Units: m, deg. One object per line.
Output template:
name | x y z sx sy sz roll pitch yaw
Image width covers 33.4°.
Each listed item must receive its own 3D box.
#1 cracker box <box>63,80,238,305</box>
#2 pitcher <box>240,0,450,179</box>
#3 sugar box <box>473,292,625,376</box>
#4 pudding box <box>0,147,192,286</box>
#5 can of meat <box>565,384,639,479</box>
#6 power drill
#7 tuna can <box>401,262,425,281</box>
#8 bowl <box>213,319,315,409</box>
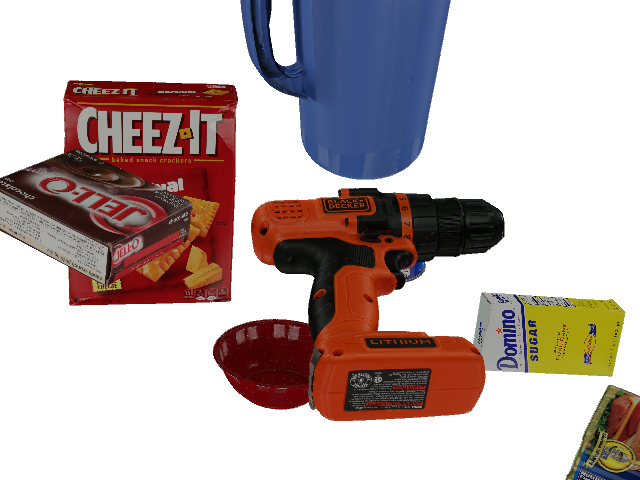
cracker box | -0.166 -0.044 1.049 0.164 0.214 0.072 0 22 -9
pitcher | 0.029 -0.165 0.848 0.149 0.243 0.145 15 48 12
sugar box | 0.283 0.118 1.333 0.176 0.093 0.048 2 18 -10
pudding box | -0.161 -0.019 0.747 0.114 0.039 0.089 23 29 23
can of meat | 0.236 0.162 0.787 0.084 0.057 0.102 21 40 22
power drill | 0.051 0.034 0.713 0.184 0.057 0.187 -3 37 -7
tuna can | 0.061 0.010 1.048 0.086 0.034 0.086 0 25 0
bowl | -0.050 0.157 1.295 0.162 0.055 0.162 3 25 -1
